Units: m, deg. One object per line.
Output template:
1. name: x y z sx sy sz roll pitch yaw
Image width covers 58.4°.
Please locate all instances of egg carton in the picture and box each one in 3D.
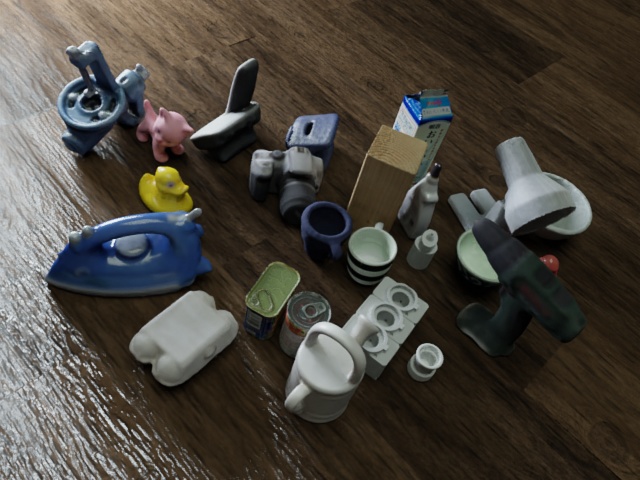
1. egg carton: -0.202 0.148 0.868 0.107 0.069 0.150 37 53 15

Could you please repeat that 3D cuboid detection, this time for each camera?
1. camera: -0.058 -0.105 1.080 0.143 0.101 0.136 3 52 -12

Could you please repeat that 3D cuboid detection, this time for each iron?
1. iron: -0.304 0.009 0.903 0.259 0.141 0.118 -8 55 -20

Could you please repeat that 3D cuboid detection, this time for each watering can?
1. watering can: 0.016 0.175 0.823 0.101 0.194 0.173 22 51 4

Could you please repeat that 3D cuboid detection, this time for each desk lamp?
1. desk lamp: 0.361 -0.076 1.093 0.118 0.213 0.203 -12 57 -22

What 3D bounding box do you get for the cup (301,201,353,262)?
1. cup: 0.009 0.004 1.017 0.092 0.095 0.117 -7 55 -19

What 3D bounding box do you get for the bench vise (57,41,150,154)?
1. bench vise: -0.407 -0.290 1.058 0.121 0.220 0.207 16 51 -1

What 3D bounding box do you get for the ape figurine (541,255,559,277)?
1. ape figurine: 0.415 0.063 1.077 0.078 0.092 0.076 1 53 -14

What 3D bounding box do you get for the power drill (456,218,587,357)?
1. power drill: 0.310 0.097 0.949 0.229 0.208 0.076 42 55 18

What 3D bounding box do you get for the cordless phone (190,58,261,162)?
1. cordless phone: -0.178 -0.260 1.116 0.094 0.185 0.148 32 52 11

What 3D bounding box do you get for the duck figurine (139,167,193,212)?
1. duck figurine: -0.277 -0.097 1.028 0.104 0.086 0.078 29 52 9

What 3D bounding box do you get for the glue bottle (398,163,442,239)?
1. glue bottle: 0.195 -0.081 1.080 0.037 0.173 0.078 -7 55 -19

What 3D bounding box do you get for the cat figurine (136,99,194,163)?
1. cat figurine: -0.298 -0.217 1.095 0.067 0.118 0.127 -33 66 -32

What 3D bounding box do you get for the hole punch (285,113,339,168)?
1. hole punch: -0.017 -0.212 1.180 0.101 0.091 0.108 16 51 -2

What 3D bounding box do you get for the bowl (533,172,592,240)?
1. bowl: 0.472 -0.059 1.197 0.167 0.075 0.167 7 52 -9
